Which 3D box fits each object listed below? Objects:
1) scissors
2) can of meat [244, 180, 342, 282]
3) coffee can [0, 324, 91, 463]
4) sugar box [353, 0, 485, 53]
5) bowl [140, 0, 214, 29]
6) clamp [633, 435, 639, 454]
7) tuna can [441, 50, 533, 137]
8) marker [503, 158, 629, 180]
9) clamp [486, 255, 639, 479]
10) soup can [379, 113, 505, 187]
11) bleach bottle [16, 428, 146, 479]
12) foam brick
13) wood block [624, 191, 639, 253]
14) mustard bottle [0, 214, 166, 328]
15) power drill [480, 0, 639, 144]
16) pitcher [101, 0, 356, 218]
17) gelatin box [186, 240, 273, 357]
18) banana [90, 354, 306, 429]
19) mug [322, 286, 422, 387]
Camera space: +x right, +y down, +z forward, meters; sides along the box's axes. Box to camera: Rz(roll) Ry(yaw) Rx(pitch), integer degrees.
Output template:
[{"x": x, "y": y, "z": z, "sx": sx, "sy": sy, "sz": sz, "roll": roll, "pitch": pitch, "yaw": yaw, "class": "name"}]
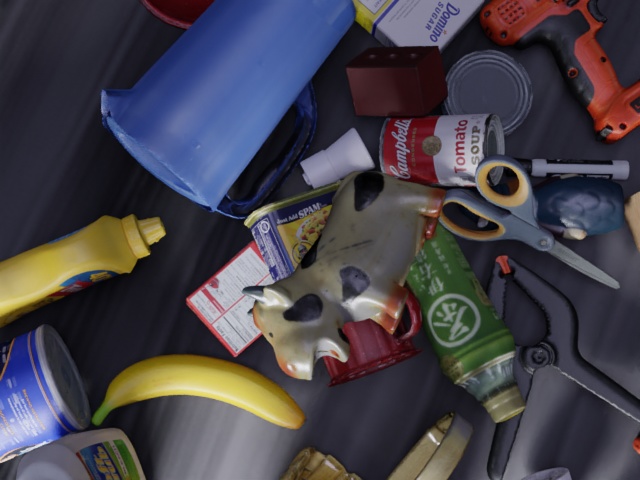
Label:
[{"x": 0.204, "y": -0.018, "z": 0.968, "sx": 0.201, "sy": 0.016, "sz": 0.096, "roll": 16, "pitch": 122, "yaw": -11, "class": "scissors"}, {"x": -0.006, "y": 0.001, "z": 0.993, "sx": 0.102, "sy": 0.058, "sz": 0.084, "roll": -20, "pitch": 80, "yaw": -24, "class": "can of meat"}, {"x": -0.294, "y": 0.150, "z": 0.971, "sx": 0.140, "sy": 0.103, "sz": 0.103, "roll": -23, "pitch": 84, "yaw": -2, "class": "coffee can"}, {"x": 0.063, "y": -0.253, "z": 1.039, "sx": 0.176, "sy": 0.048, "sz": 0.093, "roll": 42, "pitch": 86, "yaw": 1, "class": "sugar box"}, {"x": -0.116, "y": -0.290, "z": 1.040, "sx": 0.162, "sy": 0.055, "sz": 0.162, "roll": 0, "pitch": 84, "yaw": 0, "class": "bowl"}, {"x": 0.383, "y": 0.191, "z": 0.992, "sx": 0.171, "sy": 0.039, "sz": 0.120, "roll": 14, "pitch": 84, "yaw": 2, "class": "clamp"}, {"x": 0.160, "y": -0.138, "z": 1.031, "sx": 0.086, "sy": 0.034, "sz": 0.086, "roll": 0, "pitch": 84, "yaw": 0, "class": "tuna can"}, {"x": 0.236, "y": -0.069, "z": 1.030, "sx": 0.121, "sy": 0.020, "sz": 0.020, "roll": 2, "pitch": 84, "yaw": 1, "class": "marker"}, {"x": 0.198, "y": 0.118, "z": 1.002, "sx": 0.164, "sy": 0.036, "sz": 0.210, "roll": -27, "pitch": 81, "yaw": 4, "class": "clamp"}, {"x": 0.114, "y": -0.083, "z": 0.992, "sx": 0.102, "sy": 0.068, "sz": 0.068, "roll": 1, "pitch": 83, "yaw": 24, "class": "soup can"}, {"x": -0.200, "y": 0.214, "z": 0.889, "sx": 0.068, "sy": 0.251, "sz": 0.102, "roll": -20, "pitch": 84, "yaw": -2, "class": "bleach bottle"}, {"x": 0.072, "y": -0.149, "z": 1.001, "sx": 0.078, "sy": 0.052, "sz": 0.051, "roll": 4, "pitch": 120, "yaw": 31, "class": "foam brick"}, {"x": 0.400, "y": -0.038, "z": 0.990, "sx": 0.206, "sy": 0.091, "sz": 0.090, "roll": -22, "pitch": 84, "yaw": -1, "class": "wood block"}, {"x": -0.234, "y": 0.023, "z": 0.987, "sx": 0.191, "sy": 0.096, "sz": 0.058, "roll": -23, "pitch": 84, "yaw": -2, "class": "mustard bottle"}, {"x": 0.275, "y": -0.202, "z": 1.027, "sx": 0.184, "sy": 0.057, "sz": 0.188, "roll": -37, "pitch": 82, "yaw": 0, "class": "power drill"}, {"x": -0.071, "y": -0.148, "z": 0.997, "sx": 0.145, "sy": 0.149, "sz": 0.242, "roll": 37, "pitch": 82, "yaw": 19, "class": "pitcher"}, {"x": -0.071, "y": 0.056, "z": 1.015, "sx": 0.089, "sy": 0.030, "sz": 0.073, "roll": -41, "pitch": 86, "yaw": -4, "class": "gelatin box"}, {"x": -0.112, "y": 0.142, "z": 1.001, "sx": 0.197, "sy": 0.037, "sz": 0.069, "roll": 1, "pitch": 77, "yaw": -4, "class": "banana"}, {"x": 0.044, "y": 0.077, "z": 0.975, "sx": 0.093, "sy": 0.117, "sz": 0.081, "roll": -9, "pitch": 74, "yaw": -45, "class": "mug"}]
